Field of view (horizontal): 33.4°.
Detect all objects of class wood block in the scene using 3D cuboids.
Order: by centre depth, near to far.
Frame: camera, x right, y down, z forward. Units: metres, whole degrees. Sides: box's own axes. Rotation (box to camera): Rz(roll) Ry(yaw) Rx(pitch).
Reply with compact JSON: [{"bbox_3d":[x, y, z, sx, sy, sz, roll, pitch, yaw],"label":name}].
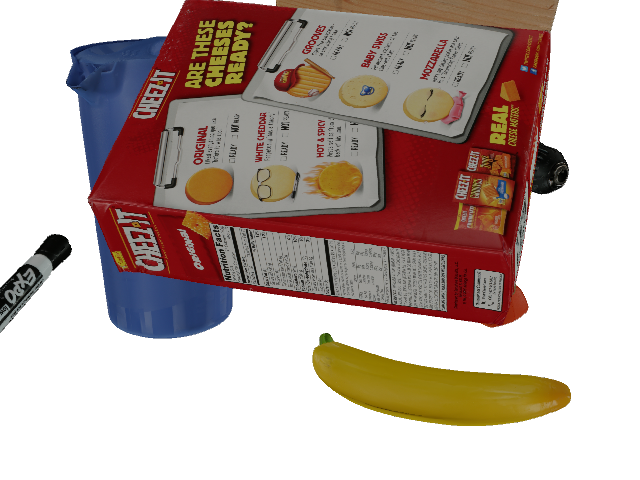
[{"bbox_3d":[0.077,-0.207,0.787,0.206,0.090,0.091,15,-27,9],"label":"wood block"}]

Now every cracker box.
[{"bbox_3d":[0.008,-0.048,0.579,0.214,0.164,0.072,7,-39,13],"label":"cracker box"}]

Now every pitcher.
[{"bbox_3d":[-0.125,-0.050,0.903,0.149,0.243,0.145,-3,18,-5],"label":"pitcher"}]

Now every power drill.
[{"bbox_3d":[0.151,-0.019,0.974,0.057,0.188,0.185,-18,28,-29],"label":"power drill"}]

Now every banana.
[{"bbox_3d":[0.068,0.096,0.737,0.198,0.037,0.069,11,35,29],"label":"banana"}]

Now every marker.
[{"bbox_3d":[-0.188,0.032,0.660,0.020,0.020,0.121,0,32,20],"label":"marker"}]
